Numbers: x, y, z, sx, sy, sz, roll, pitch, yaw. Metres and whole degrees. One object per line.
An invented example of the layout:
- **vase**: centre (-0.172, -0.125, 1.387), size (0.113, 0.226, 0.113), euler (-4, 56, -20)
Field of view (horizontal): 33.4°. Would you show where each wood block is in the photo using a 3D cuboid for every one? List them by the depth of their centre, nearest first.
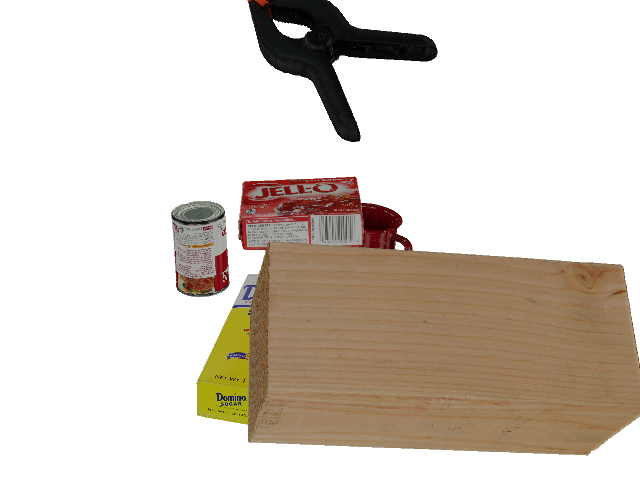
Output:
- **wood block**: centre (0.065, 0.065, 0.614), size (0.206, 0.091, 0.090), euler (4, -29, -9)

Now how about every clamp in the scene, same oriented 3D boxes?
- **clamp**: centre (0.013, -0.171, 0.927), size (0.120, 0.171, 0.039), euler (-38, -21, -20)

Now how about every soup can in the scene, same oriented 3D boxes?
- **soup can**: centre (-0.150, 0.010, 1.329), size (0.068, 0.102, 0.068), euler (-1, 25, 0)

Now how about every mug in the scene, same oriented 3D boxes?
- **mug**: centre (0.066, 0.009, 1.377), size (0.117, 0.081, 0.093), euler (17, 27, 25)

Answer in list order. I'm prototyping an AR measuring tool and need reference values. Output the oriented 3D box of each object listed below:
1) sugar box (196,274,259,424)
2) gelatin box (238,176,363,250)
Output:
- **sugar box**: centre (-0.044, 0.096, 0.967), size (0.093, 0.048, 0.176), euler (9, 34, 7)
- **gelatin box**: centre (-0.015, -0.021, 0.786), size (0.089, 0.030, 0.073), euler (-2, 23, -1)
